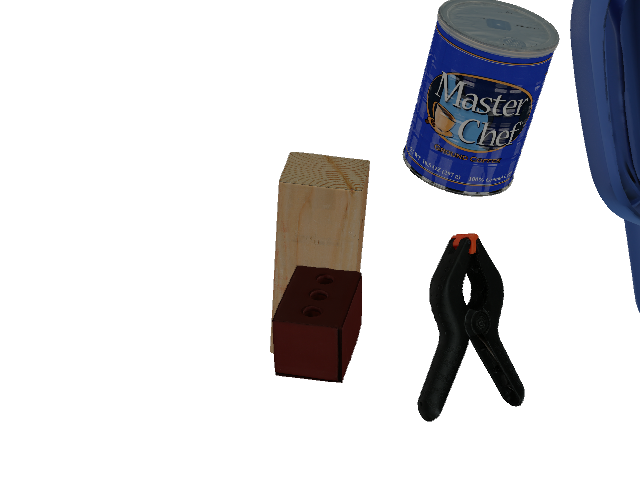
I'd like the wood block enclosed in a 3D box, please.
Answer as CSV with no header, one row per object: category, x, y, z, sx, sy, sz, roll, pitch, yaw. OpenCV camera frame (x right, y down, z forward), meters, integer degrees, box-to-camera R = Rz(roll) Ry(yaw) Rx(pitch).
wood block,-0.001,0.018,1.167,0.090,0.206,0.090,7,26,5

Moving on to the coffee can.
coffee can,0.136,-0.124,0.922,0.102,0.140,0.103,8,35,-6

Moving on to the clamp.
clamp,0.128,0.082,0.971,0.120,0.171,0.039,-14,3,-39

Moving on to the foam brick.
foam brick,-0.001,0.061,0.797,0.053,0.051,0.078,5,32,11

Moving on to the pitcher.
pitcher,0.216,-0.064,0.591,0.149,0.243,0.145,-6,22,11
